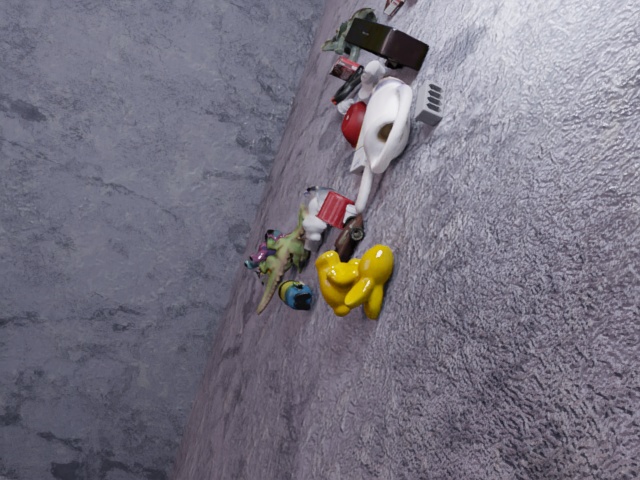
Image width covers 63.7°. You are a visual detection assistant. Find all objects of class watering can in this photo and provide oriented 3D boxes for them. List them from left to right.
[{"bbox_3d":[0.145,-0.240,1.243,0.104,0.230,0.339,15,-41,-8],"label":"watering can"}]

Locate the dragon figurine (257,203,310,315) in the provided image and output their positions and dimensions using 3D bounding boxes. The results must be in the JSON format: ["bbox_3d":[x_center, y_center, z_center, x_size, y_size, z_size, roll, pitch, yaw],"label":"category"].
[{"bbox_3d":[-0.112,0.070,1.794,0.121,0.415,0.241,20,-15,-22],"label":"dragon figurine"}]

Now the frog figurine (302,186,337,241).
[{"bbox_3d":[0.005,-0.079,1.571,0.123,0.160,0.136,-5,-5,-31],"label":"frog figurine"}]
